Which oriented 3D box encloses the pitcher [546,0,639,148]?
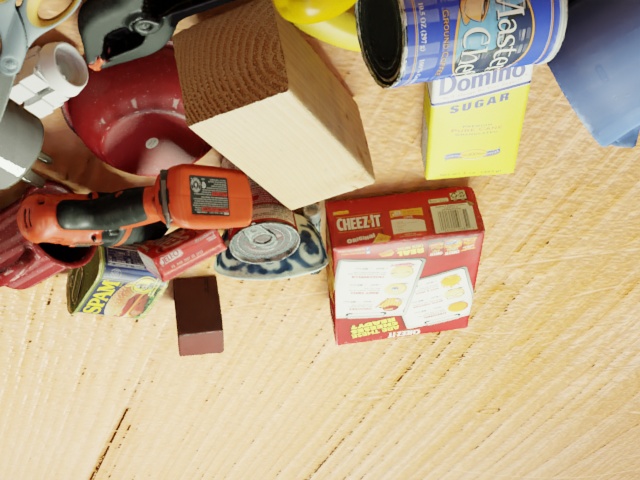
[{"bbox_3d":[0.303,-0.200,0.891,0.243,0.145,0.149,-31,153,22],"label":"pitcher"}]

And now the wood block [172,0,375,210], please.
[{"bbox_3d":[-0.034,-0.110,0.919,0.091,0.090,0.206,-18,157,16],"label":"wood block"}]

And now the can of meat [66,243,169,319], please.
[{"bbox_3d":[-0.219,0.043,1.161,0.083,0.057,0.102,9,142,-30],"label":"can of meat"}]

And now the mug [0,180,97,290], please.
[{"bbox_3d":[-0.284,0.006,1.043,0.082,0.117,0.093,-26,117,30],"label":"mug"}]

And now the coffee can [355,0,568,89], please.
[{"bbox_3d":[0.111,-0.182,0.854,0.140,0.103,0.103,-11,147,-16],"label":"coffee can"}]

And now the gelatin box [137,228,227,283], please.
[{"bbox_3d":[-0.142,0.008,1.090,0.073,0.089,0.030,-28,104,-14],"label":"gelatin box"}]

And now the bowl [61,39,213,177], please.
[{"bbox_3d":[-0.151,-0.106,0.961,0.162,0.055,0.162,-7,145,-5],"label":"bowl"}]

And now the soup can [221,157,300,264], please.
[{"bbox_3d":[-0.060,-0.037,1.042,0.068,0.102,0.068,-7,146,-5],"label":"soup can"}]

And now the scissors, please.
[{"bbox_3d":[-0.258,-0.157,0.839,0.096,0.016,0.202,30,109,-30],"label":"scissors"}]

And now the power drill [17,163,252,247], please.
[{"bbox_3d":[-0.157,-0.026,0.998,0.188,0.057,0.184,-10,176,34],"label":"power drill"}]

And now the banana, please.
[{"bbox_3d":[0.010,-0.196,0.886,0.070,0.037,0.197,-31,141,30],"label":"banana"}]

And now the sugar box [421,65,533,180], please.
[{"bbox_3d":[0.146,-0.128,1.011,0.093,0.048,0.176,-5,148,0],"label":"sugar box"}]

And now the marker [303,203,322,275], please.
[{"bbox_3d":[-0.008,0.001,1.187,0.020,0.020,0.121,-7,146,-4],"label":"marker"}]

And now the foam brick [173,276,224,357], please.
[{"bbox_3d":[-0.140,0.088,1.226,0.053,0.078,0.051,-4,144,-8],"label":"foam brick"}]

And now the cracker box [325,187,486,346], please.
[{"bbox_3d":[0.091,0.032,1.210,0.164,0.072,0.214,-7,147,-3],"label":"cracker box"}]

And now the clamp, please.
[{"bbox_3d":[-0.144,-0.188,0.838,0.172,0.039,0.120,-27,147,33],"label":"clamp"}]
